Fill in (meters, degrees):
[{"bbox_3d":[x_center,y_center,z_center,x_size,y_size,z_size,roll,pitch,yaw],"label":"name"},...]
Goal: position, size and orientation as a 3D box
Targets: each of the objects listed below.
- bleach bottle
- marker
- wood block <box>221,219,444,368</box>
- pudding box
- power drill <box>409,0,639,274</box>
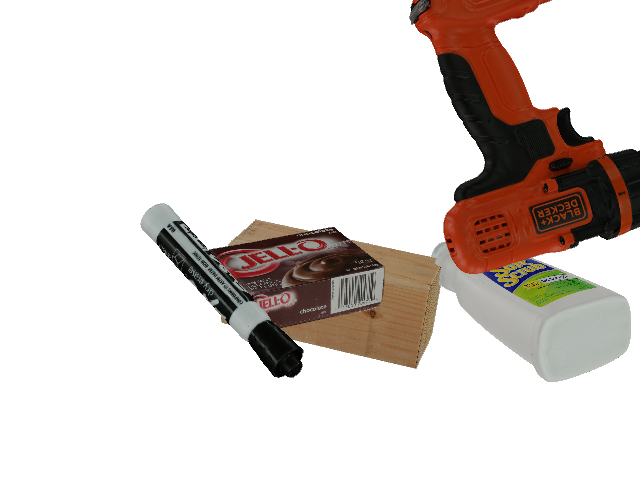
[{"bbox_3d":[0.175,0.050,1.012,0.102,0.068,0.251,-15,21,-22],"label":"bleach bottle"},{"bbox_3d":[-0.049,0.025,0.532,0.121,0.020,0.020,44,25,29],"label":"marker"},{"bbox_3d":[0.012,0.052,1.090,0.206,0.091,0.090,13,22,13],"label":"wood block"},{"bbox_3d":[-0.020,0.028,0.824,0.113,0.039,0.090,-9,25,-24],"label":"pudding box"},{"bbox_3d":[0.147,-0.088,0.669,0.184,0.187,0.057,-18,-1,-5],"label":"power drill"}]
